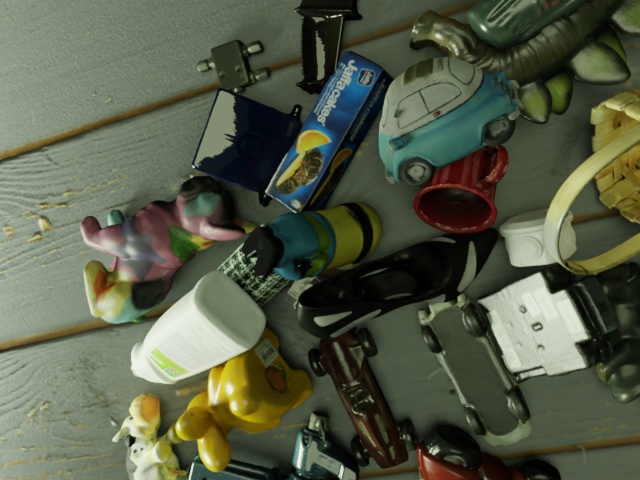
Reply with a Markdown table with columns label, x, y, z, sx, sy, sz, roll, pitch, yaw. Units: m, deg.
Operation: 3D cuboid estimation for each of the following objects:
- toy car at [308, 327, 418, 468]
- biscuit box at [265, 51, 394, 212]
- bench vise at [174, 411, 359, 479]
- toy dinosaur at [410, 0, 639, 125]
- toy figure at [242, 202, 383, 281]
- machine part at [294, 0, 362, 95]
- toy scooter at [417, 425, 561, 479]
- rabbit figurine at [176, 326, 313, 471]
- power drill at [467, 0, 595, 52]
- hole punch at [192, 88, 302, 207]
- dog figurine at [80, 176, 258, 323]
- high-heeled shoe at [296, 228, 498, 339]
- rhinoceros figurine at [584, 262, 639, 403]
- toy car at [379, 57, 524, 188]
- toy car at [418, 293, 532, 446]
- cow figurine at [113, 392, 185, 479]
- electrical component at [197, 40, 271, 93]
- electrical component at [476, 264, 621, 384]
| label | x | y | z | sx | sy | sz | roll | pitch | yaw |
| --- | --- | --- | --- | --- | --- | --- | --- | --- | --- |
| toy car | 0.057 | 0.210 | 0.701 | 0.089 | 0.053 | 0.202 | -23 | 93 | 11 |
| biscuit box | 0.014 | -0.127 | 0.665 | 0.059 | 0.063 | 0.202 | 34 | 102 | 20 |
| bench vise | -0.074 | 0.327 | 0.713 | 0.241 | 0.129 | 0.223 | 11 | 96 | 6 |
| toy dinosaur | 0.266 | -0.253 | 0.589 | 0.471 | 0.105 | 0.198 | -39 | 95 | 22 |
| toy figure | 0.001 | 0.001 | 0.633 | 0.089 | 0.180 | 0.082 | -29 | 74 | 42 |
| machine part | 0.006 | -0.253 | 0.674 | 0.084 | 0.039 | 0.138 | 9 | 96 | 6 |
| toy scooter | 0.199 | 0.322 | 0.676 | 0.184 | 0.075 | 0.135 | 19 | 100 | 5 |
| rabbit figurine | -0.115 | 0.222 | 0.706 | 0.173 | 0.162 | 0.122 | -34 | 101 | 31 |
| power drill | 0.206 | -0.311 | 0.493 | 0.207 | 0.086 | 0.232 | 42 | 112 | -14 |
| hole punch | -0.092 | -0.123 | 0.684 | 0.116 | 0.092 | 0.142 | 22 | 97 | 5 |
| dog figurine | -0.192 | 0.015 | 0.711 | 0.219 | 0.108 | 0.191 | -3 | 94 | 10 |
| high-heeled shoe | 0.088 | 0.035 | 0.617 | 0.249 | 0.145 | 0.086 | -36 | 56 | 6 |
| rhinoceros figurine | 0.363 | 0.120 | 0.624 | 0.112 | 0.073 | 0.190 | -19 | 90 | 2 |
| toy car | 0.121 | -0.134 | 0.562 | 0.162 | 0.109 | 0.102 | -24 | 122 | 33 |
| toy car | 0.193 | 0.159 | 0.669 | 0.073 | 0.056 | 0.201 | -28 | 88 | 19 |
| cow figurine | -0.246 | 0.306 | 0.774 | 0.098 | 0.068 | 0.167 | -23 | 90 | 20 |
| electrical component | -0.115 | -0.226 | 0.709 | 0.094 | 0.021 | 0.063 | -13 | 94 | 13 |
| electrical component | 0.259 | 0.092 | 0.604 | 0.134 | 0.058 | 0.115 | -38 | 70 | 53 |
